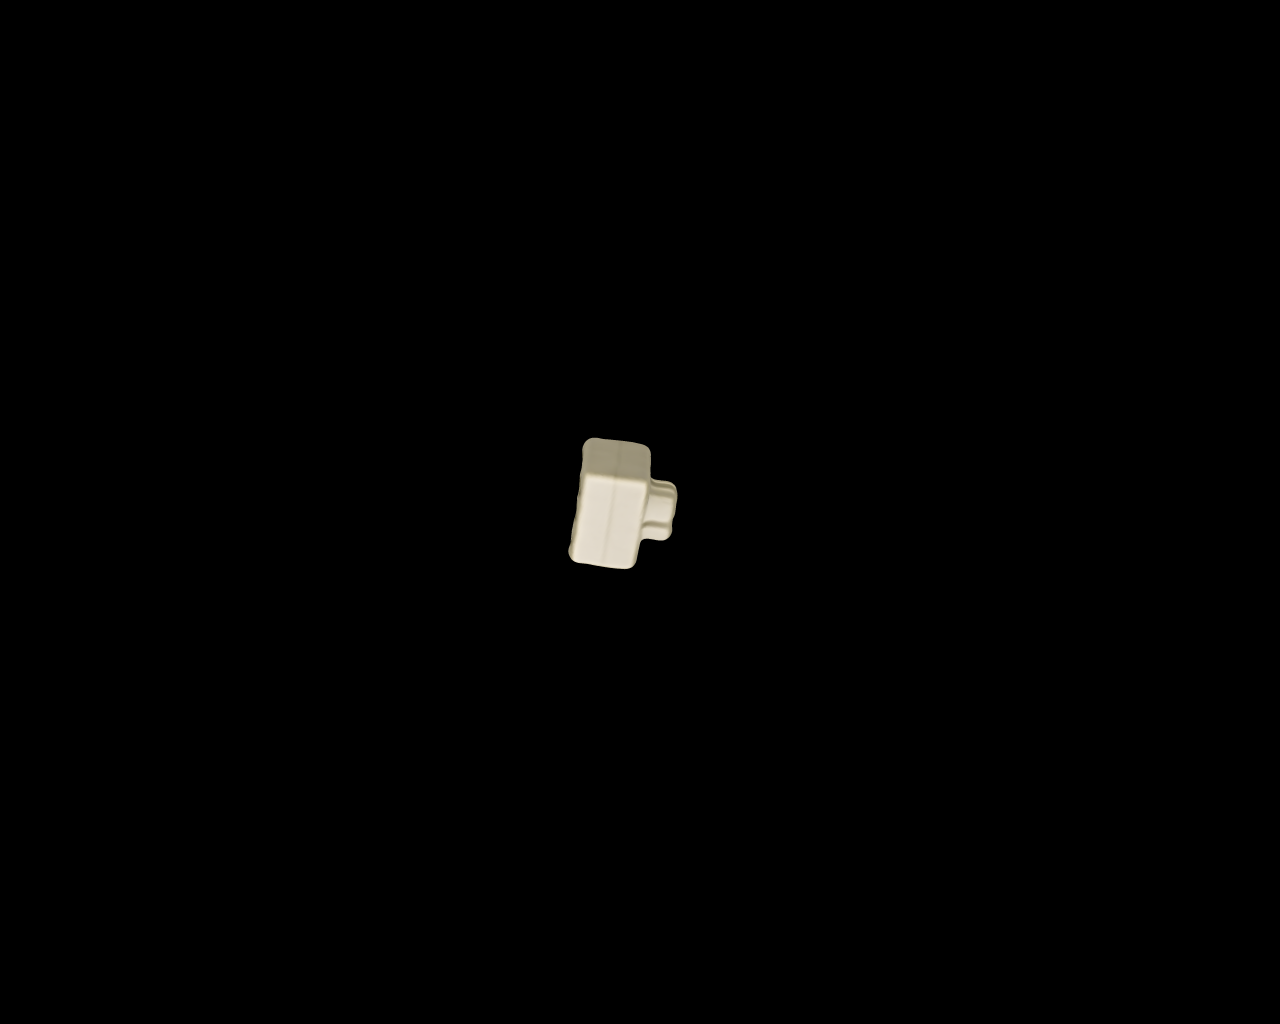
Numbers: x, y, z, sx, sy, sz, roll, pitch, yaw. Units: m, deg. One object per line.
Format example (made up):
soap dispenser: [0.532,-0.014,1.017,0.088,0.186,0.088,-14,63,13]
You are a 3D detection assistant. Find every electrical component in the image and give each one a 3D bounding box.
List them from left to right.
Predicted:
electrical component: [0.001,-0.003,0.650,0.077,0.065,0.047,7,32,-5]
